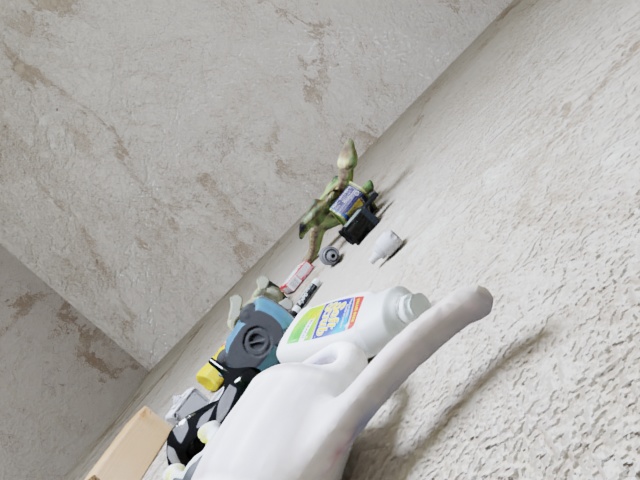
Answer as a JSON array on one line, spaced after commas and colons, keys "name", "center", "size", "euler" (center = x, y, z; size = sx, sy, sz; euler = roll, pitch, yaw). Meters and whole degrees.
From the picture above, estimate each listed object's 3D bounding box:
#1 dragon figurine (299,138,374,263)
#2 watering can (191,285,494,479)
[{"name": "dragon figurine", "center": [0.004, -0.065, 1.288], "size": [0.123, 0.405, 0.244], "euler": [33, 19, 17]}, {"name": "watering can", "center": [-0.013, 0.163, 0.422], "size": [0.341, 0.103, 0.229], "euler": [-40, 11, 43]}]
